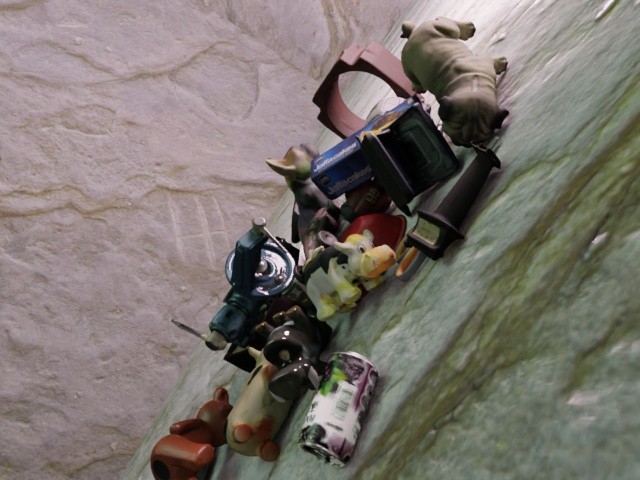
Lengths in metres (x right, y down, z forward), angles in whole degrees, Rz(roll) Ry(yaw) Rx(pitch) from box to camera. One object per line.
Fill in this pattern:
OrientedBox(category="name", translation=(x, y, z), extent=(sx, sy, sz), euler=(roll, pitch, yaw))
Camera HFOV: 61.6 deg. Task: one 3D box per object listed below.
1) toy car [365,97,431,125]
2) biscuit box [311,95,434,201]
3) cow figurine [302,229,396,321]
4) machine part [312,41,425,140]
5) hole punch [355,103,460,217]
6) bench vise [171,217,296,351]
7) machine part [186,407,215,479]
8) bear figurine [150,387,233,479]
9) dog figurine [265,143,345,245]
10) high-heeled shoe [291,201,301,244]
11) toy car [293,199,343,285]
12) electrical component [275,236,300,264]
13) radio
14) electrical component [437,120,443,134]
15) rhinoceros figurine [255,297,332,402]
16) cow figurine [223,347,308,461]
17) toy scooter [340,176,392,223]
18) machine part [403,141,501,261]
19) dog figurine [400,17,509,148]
OrientedBox(category="toy car", translation=(0.140, -0.216, 1.008), extent=(0.109, 0.103, 0.162), euler=(-45, 18, 50))
OrientedBox(category="biscuit box", translation=(0.080, -0.140, 0.841), extent=(0.203, 0.059, 0.063), euler=(-30, 34, 23))
OrientedBox(category="cow figurine", translation=(0.035, 0.034, 0.711), extent=(0.068, 0.098, 0.167), euler=(-16, -22, -36))
OrientedBox(category="machine part", translation=(0.103, -0.299, 1.141), extent=(0.201, 0.201, 0.087), euler=(-46, 12, 50))
OrientedBox(category="hole punch", translation=(0.119, -0.113, 0.740), extent=(0.092, 0.142, 0.116), euler=(-36, 0, -4))
OrientedBox(category="bench vise", translation=(-0.120, 0.064, 0.880), extent=(0.224, 0.129, 0.240), euler=(-39, -25, -36))
OrientedBox(category="machine part", translation=(-0.242, 0.405, 1.032), extent=(0.079, 0.079, 0.243), euler=(-54, 10, 20))
OrientedBox(category="bear figurine", translation=(-0.186, 0.347, 0.917), extent=(0.196, 0.132, 0.120), euler=(-20, -66, -57))
OrientedBox(category="dog figurine", translation=(-0.026, -0.078, 1.054), extent=(0.191, 0.219, 0.108), euler=(-55, 7, 10))
OrientedBox(category="high-heeled shoe", translation=(0.031, -0.088, 1.159), extent=(0.086, 0.145, 0.249), euler=(70, -148, -59))
OrientedBox(category="toy car", translation=(-0.002, -0.003, 0.879), extent=(0.089, 0.053, 0.202), euler=(-53, 8, 27))
OrientedBox(category="electrical component", translation=(-0.078, 0.074, 1.134), extent=(0.134, 0.115, 0.058), euler=(-64, 7, -30))
OrientedBox(category="radio", translation=(-0.112, 0.188, 1.067), extent=(0.131, 0.073, 0.229), euler=(-64, 13, -24))
OrientedBox(category="electrical component", translation=(0.161, -0.141, 0.854), extent=(0.078, 0.045, 0.102), euler=(-5, 50, 41))
OrientedBox(category="rhinoceros figurine", translation=(-0.032, 0.148, 0.724), extent=(0.073, 0.112, 0.190), euler=(-26, 5, 13))
OrientedBox(category="cow figurine", translation=(-0.077, 0.221, 0.795), extent=(0.127, 0.085, 0.195), euler=(-32, 28, 55))
OrientedBox(category="toy scooter", translation=(0.102, -0.101, 0.917), extent=(0.135, 0.075, 0.184), euler=(-51, 4, 26))
OrientedBox(category="machine part", translation=(0.149, -0.042, 0.593), extent=(0.139, 0.039, 0.084), euler=(-57, 17, 0))
OrientedBox(category="dog figurine", translation=(0.164, -0.214, 0.706), extent=(0.121, 0.172, 0.190), euler=(-64, -2, 34))
